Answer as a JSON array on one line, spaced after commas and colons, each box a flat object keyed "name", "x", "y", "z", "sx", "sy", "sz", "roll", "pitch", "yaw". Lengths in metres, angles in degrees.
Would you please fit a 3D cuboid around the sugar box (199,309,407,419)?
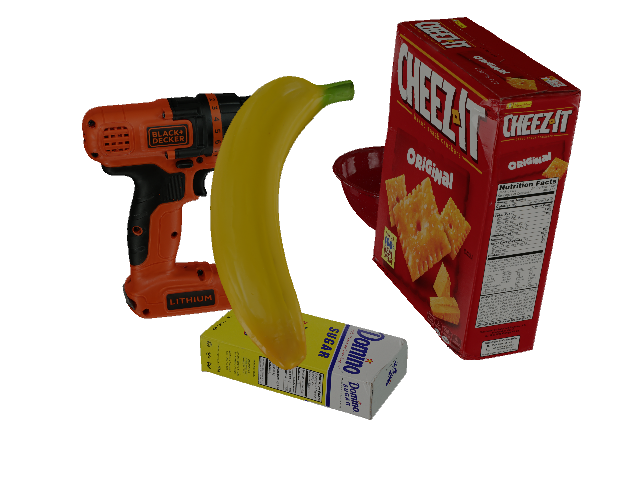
[{"name": "sugar box", "x": -0.015, "y": 0.107, "z": 1.000, "sx": 0.176, "sy": 0.048, "sz": 0.093, "roll": 10, "pitch": 25, "yaw": 22}]

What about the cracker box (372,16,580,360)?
[{"name": "cracker box", "x": 0.108, "y": -0.041, "z": 0.812, "sx": 0.072, "sy": 0.214, "sz": 0.164, "roll": -9, "pitch": 32, "yaw": -21}]

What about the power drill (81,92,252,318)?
[{"name": "power drill", "x": -0.104, "y": -0.033, "z": 0.913, "sx": 0.184, "sy": 0.188, "sz": 0.057, "roll": -6, "pitch": 20, "yaw": -13}]

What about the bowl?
[{"name": "bowl", "x": 0.091, "y": -0.044, "z": 1.080, "sx": 0.162, "sy": 0.055, "sz": 0.162, "roll": 4, "pitch": 24, "yaw": -2}]

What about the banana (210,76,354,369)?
[{"name": "banana", "x": -0.027, "y": -0.024, "z": 0.588, "sx": 0.069, "sy": 0.197, "sz": 0.037, "roll": 9, "pitch": -32, "yaw": 3}]
